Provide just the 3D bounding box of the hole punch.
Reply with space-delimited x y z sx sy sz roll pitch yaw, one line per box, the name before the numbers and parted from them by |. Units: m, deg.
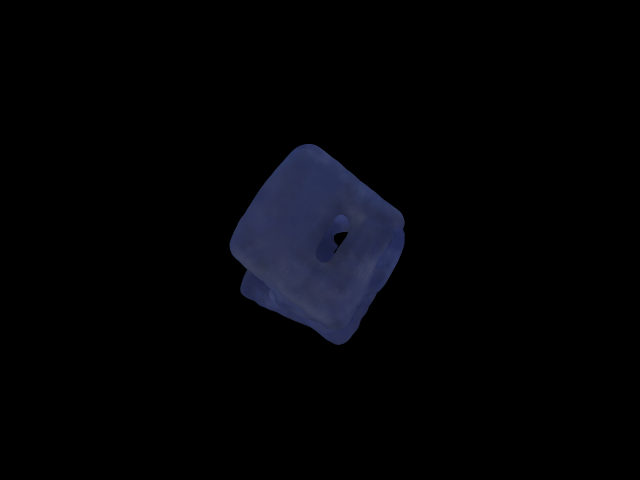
hole punch | 0.004 0.001 0.400 0.101 0.091 0.109 25 63 14
